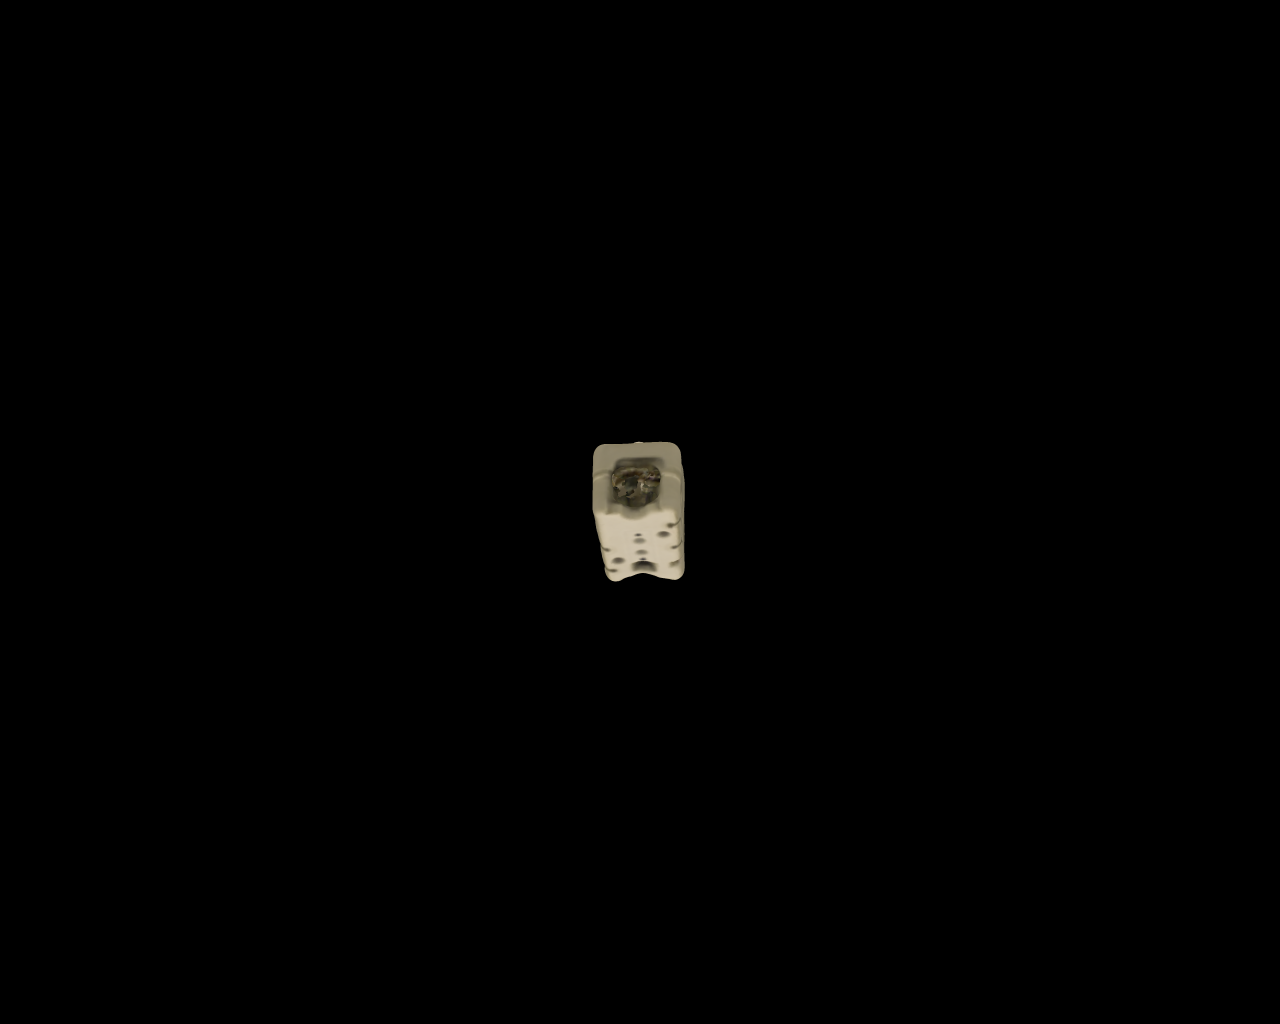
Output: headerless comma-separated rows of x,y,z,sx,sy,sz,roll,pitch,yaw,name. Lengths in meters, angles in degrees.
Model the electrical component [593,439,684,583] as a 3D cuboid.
0.001,-0.003,0.650,0.050,0.056,0.089,-2,-31,3,electrical component
